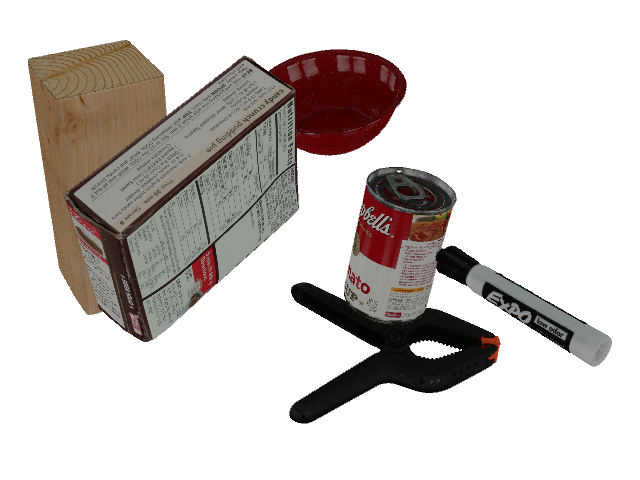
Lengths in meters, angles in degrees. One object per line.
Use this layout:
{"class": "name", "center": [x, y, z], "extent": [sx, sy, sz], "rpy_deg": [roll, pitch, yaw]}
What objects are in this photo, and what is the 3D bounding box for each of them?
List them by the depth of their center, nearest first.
{"class": "pudding box", "center": [-0.059, -0.018, 0.495], "extent": [0.039, 0.113, 0.090], "rpy_deg": [33, -29, 23]}
{"class": "marker", "center": [0.113, 0.035, 0.615], "extent": [0.020, 0.020, 0.121], "rpy_deg": [0, 25, -46]}
{"class": "soup can", "center": [0.059, 0.004, 0.813], "extent": [0.068, 0.102, 0.068], "rpy_deg": [8, 30, -5]}
{"class": "wood block", "center": [-0.183, -0.053, 0.913], "extent": [0.090, 0.206, 0.090], "rpy_deg": [-16, 36, -23]}
{"class": "clamp", "center": [0.066, 0.113, 1.026], "extent": [0.210, 0.164, 0.036], "rpy_deg": [5, -43, 4]}
{"class": "bowl", "center": [0.011, -0.138, 1.129], "extent": [0.162, 0.055, 0.162], "rpy_deg": [-4, 40, 3]}
